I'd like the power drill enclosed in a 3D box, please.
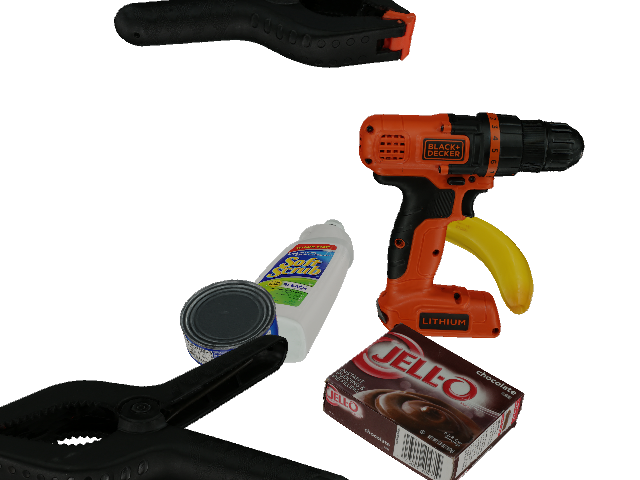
[{"bbox_3d":[0.120,-0.014,0.890,0.184,0.188,0.057,2,15,-1],"label":"power drill"}]

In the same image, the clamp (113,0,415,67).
[{"bbox_3d":[-0.033,-0.135,0.633,0.171,0.120,0.039,19,-38,15],"label":"clamp"}]

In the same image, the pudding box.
[{"bbox_3d":[0.072,0.114,0.755,0.114,0.039,0.089,30,43,28],"label":"pudding box"}]

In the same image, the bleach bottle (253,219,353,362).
[{"bbox_3d":[-0.026,0.047,1.283,0.103,0.068,0.250,5,32,16],"label":"bleach bottle"}]

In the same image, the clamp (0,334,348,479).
[{"bbox_3d":[-0.095,0.102,0.594,0.210,0.036,0.164,-1,24,-9],"label":"clamp"}]

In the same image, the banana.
[{"bbox_3d":[0.166,0.014,1.100,0.069,0.037,0.198,-35,39,-14],"label":"banana"}]

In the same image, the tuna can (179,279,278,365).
[{"bbox_3d":[-0.080,0.076,0.953,0.086,0.034,0.086,-4,41,3],"label":"tuna can"}]
